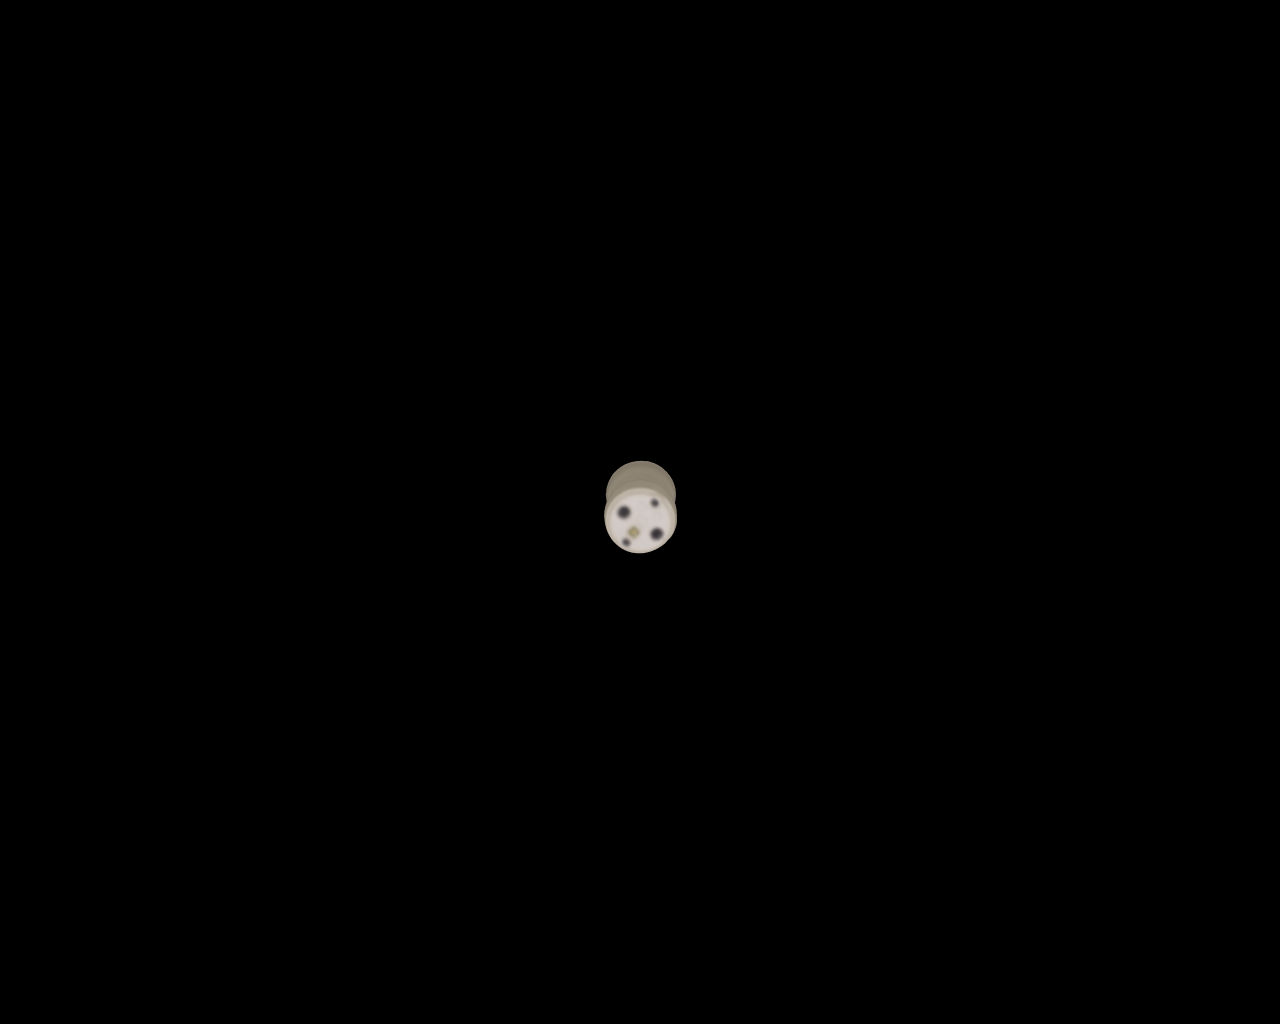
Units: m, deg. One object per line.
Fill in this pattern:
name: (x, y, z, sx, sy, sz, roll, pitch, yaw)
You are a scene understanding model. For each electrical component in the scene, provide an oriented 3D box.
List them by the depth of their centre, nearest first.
electrical component: (0.001, -0.003, 0.650, 0.045, 0.044, 0.055, 0, 20, 0)
